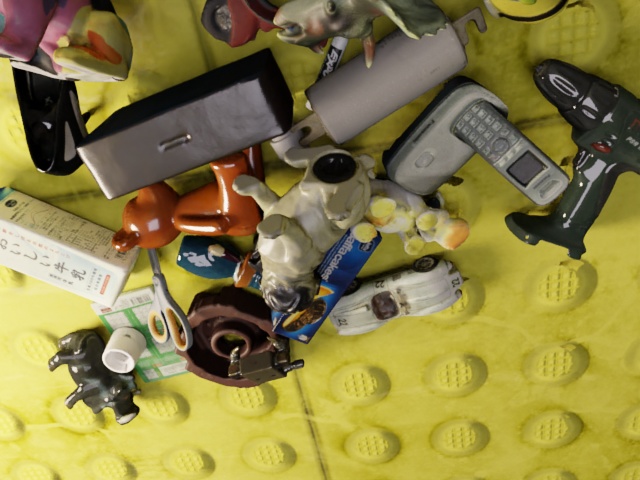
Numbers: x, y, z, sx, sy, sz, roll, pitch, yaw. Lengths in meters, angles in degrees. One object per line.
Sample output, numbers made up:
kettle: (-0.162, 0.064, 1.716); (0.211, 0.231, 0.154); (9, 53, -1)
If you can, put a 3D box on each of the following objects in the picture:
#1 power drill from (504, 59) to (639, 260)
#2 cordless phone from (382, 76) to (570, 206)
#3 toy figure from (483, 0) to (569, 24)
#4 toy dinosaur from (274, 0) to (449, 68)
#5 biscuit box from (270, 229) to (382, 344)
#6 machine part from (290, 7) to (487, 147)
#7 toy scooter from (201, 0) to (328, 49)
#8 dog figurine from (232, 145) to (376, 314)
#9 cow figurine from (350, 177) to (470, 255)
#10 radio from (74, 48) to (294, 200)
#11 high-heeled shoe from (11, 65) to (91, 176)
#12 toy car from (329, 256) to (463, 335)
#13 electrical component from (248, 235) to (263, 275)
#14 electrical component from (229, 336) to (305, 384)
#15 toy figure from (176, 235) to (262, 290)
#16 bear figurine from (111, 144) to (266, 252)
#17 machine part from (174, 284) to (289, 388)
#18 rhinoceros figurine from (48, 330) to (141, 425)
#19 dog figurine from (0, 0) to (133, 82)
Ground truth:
power drill: (0.315, -0.088, 0.662); (0.232, 0.086, 0.207); (19, 113, -12)
cordless phone: (0.182, -0.087, 0.631); (0.184, 0.089, 0.146); (40, 115, -4)
toy figure: (0.194, -0.255, 0.505); (0.089, 0.180, 0.082); (37, 104, 12)
toy dinosaur: (0.106, -0.342, 0.480); (0.192, 0.131, 0.404); (28, 98, -51)
biscuit box: (0.005, 0.049, 0.748); (0.063, 0.059, 0.202); (25, 113, -20)
machine part: (0.072, -0.180, 0.599); (0.243, 0.079, 0.079); (-30, 116, 12)
toy scooter: (-0.036, -0.274, 0.559); (0.135, 0.075, 0.183); (23, 123, -11)
dog figurine: (-0.004, -0.004, 0.642); (0.172, 0.121, 0.190); (-17, 141, -3)
cow figurine: (0.111, -0.036, 0.697); (0.167, 0.098, 0.068); (13, 123, -26)
radio: (-0.146, -0.136, 0.614); (0.230, 0.131, 0.073); (-17, 119, 12)
high-heeled shoe: (-0.313, -0.194, 0.578); (0.086, 0.145, 0.248); (-10, 122, 8)
toy car: (0.107, 0.083, 0.781); (0.202, 0.056, 0.073); (-18, 119, 13)
electrical component: (-0.040, -0.007, 0.724); (0.119, 0.075, 0.047); (-38, 113, 19)
electrical component: (-0.083, 0.178, 0.794); (0.102, 0.045, 0.078); (-20, 150, 17)
toy figure: (-0.123, 0.035, 0.761); (0.154, 0.064, 0.057); (19, 83, -14)
bear figurine: (-0.168, -0.056, 0.676); (0.196, 0.120, 0.131); (-1, 118, 9)
machine part: (-0.134, 0.152, 0.835); (0.179, 0.056, 0.179); (1, 123, 1)
rhinoceros figurine: (-0.362, 0.227, 0.885); (0.112, 0.073, 0.190); (-16, 118, 0)
dog figurine: (-0.259, -0.266, 0.490); (0.109, 0.191, 0.219); (14, 102, 38)
